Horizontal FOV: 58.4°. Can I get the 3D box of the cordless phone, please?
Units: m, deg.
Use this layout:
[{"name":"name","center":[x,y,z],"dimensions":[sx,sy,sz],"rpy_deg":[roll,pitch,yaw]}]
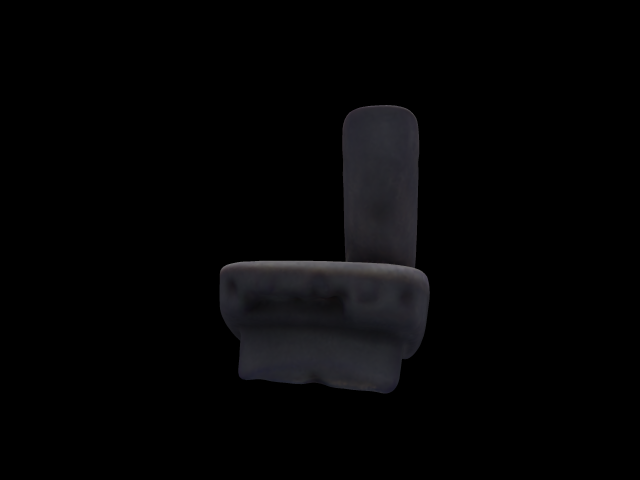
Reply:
[{"name":"cordless phone","center":[0.004,0.001,0.400],"dimensions":[0.147,0.185,0.094],"rpy_deg":[1,11,4]}]
